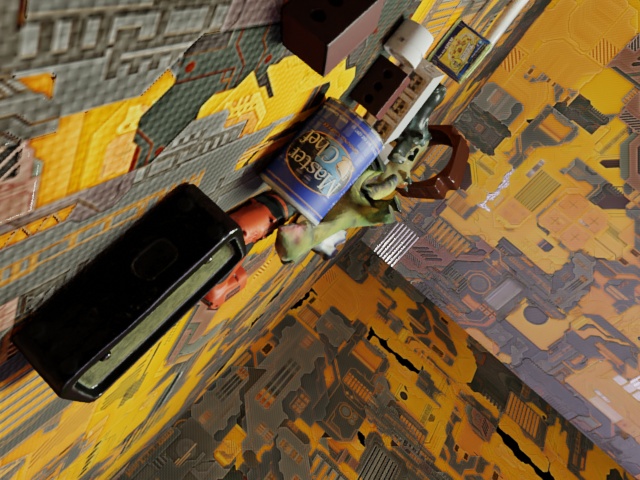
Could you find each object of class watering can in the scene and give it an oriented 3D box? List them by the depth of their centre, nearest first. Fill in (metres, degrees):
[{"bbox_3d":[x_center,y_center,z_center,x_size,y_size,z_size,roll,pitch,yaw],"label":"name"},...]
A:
[{"bbox_3d":[0.460,-0.558,1.071,0.228,0.104,0.340,-43,171,-42],"label":"watering can"}]

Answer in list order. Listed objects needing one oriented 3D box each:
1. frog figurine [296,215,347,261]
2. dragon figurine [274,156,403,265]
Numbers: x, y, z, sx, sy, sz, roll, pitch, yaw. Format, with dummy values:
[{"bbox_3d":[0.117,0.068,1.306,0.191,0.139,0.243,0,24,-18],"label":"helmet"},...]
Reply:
[{"bbox_3d":[0.003,-0.056,1.115,0.139,0.123,0.156,-31,127,-40],"label":"frog figurine"},{"bbox_3d":[0.024,-0.041,0.909,0.241,0.122,0.412,-32,178,15],"label":"dragon figurine"}]
